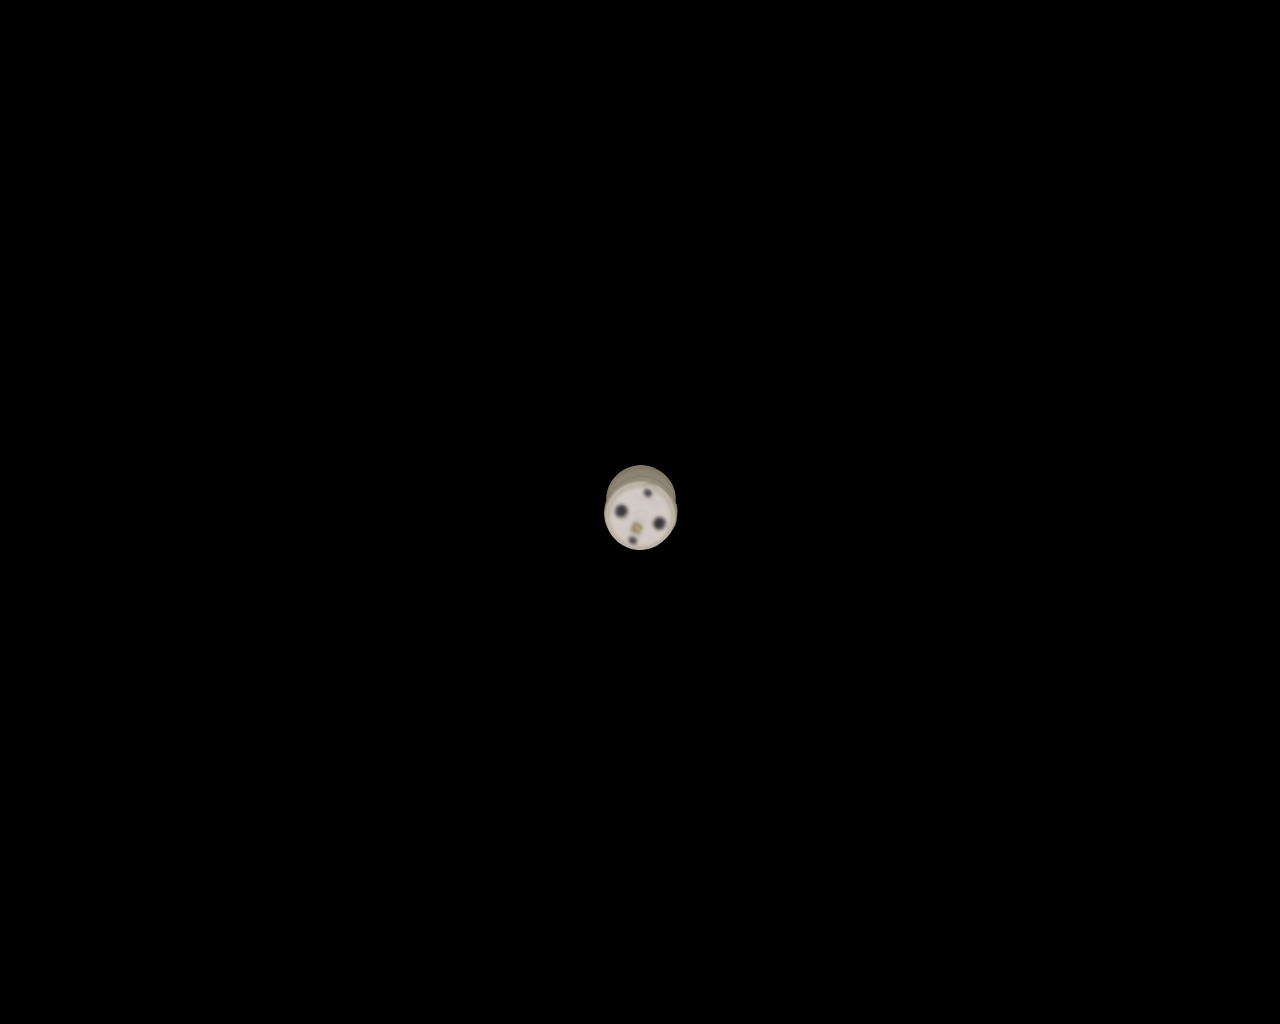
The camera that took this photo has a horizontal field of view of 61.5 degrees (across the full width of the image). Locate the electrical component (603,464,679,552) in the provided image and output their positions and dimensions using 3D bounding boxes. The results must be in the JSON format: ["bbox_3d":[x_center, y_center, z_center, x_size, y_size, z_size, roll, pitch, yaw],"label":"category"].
[{"bbox_3d":[0.001,-0.003,0.650,0.045,0.044,0.055,0,12,0],"label":"electrical component"}]
